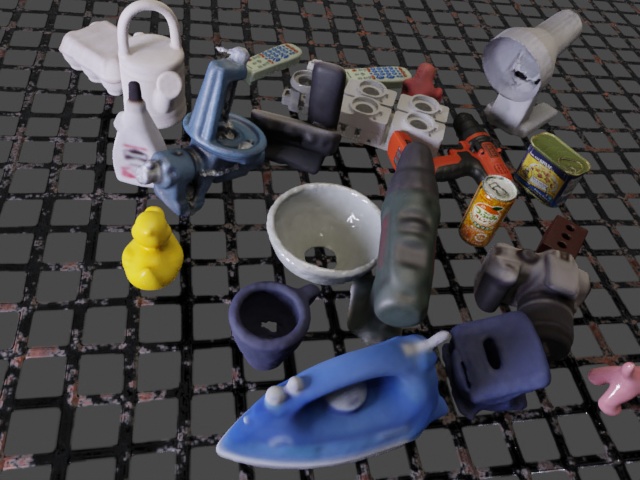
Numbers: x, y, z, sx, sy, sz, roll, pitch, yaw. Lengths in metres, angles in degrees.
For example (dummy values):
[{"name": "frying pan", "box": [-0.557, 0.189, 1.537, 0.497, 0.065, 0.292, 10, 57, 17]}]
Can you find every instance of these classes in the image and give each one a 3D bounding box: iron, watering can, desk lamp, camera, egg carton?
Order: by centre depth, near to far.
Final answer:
[{"name": "iron", "box": [0.018, 0.162, 0.607, 0.259, 0.141, 0.118, -12, 53, -21]}, {"name": "camera", "box": [0.286, 0.080, 0.760, 0.143, 0.101, 0.137, 17, 48, 3]}, {"name": "watering can", "box": [-0.257, -0.275, 0.893, 0.172, 0.194, 0.101, 37, 53, 20]}, {"name": "egg carton", "box": [-0.366, -0.317, 0.989, 0.150, 0.069, 0.107, 34, 51, 17]}, {"name": "desk lamp", "box": [0.374, -0.297, 1.028, 0.204, 0.213, 0.117, -31, 62, -32]}]

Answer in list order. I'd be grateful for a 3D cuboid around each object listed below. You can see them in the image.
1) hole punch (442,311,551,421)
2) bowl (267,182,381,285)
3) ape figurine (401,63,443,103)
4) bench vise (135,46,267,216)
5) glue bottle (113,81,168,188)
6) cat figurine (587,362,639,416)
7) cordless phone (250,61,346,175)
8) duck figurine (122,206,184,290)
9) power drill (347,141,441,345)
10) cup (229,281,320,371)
[{"name": "hole punch", "box": [0.209, 0.148, 0.691, 0.101, 0.091, 0.108, 0, 50, -11]}, {"name": "bowl", "box": [0.007, 0.003, 0.786, 0.167, 0.075, 0.167, 6, 49, -7]}, {"name": "ape figurine", "box": [0.190, -0.285, 1.061, 0.077, 0.092, 0.076, 31, 51, 16]}, {"name": "bench vise", "box": [-0.148, -0.142, 0.783, 0.121, 0.220, 0.208, 25, 49, 11]}, {"name": "glue bottle", "box": [-0.252, -0.147, 0.797, 0.078, 0.173, 0.037, 8, 49, -5]}, {"name": "cat figurine", "box": [0.417, 0.161, 0.705, 0.128, 0.118, 0.067, -1, 50, -12]}, {"name": "cordless phone", "box": [-0.031, -0.206, 0.885, 0.147, 0.185, 0.094, 13, 48, 0]}, {"name": "duck figurine", "box": [-0.215, 0.005, 0.732, 0.077, 0.086, 0.104, 2, 49, -9]}, {"name": "power drill", "box": [0.091, 0.024, 0.696, 0.075, 0.208, 0.229, 10, 48, -2]}, {"name": "cup", "box": [-0.052, 0.103, 0.674, 0.118, 0.095, 0.091, -30, 61, -32]}]
